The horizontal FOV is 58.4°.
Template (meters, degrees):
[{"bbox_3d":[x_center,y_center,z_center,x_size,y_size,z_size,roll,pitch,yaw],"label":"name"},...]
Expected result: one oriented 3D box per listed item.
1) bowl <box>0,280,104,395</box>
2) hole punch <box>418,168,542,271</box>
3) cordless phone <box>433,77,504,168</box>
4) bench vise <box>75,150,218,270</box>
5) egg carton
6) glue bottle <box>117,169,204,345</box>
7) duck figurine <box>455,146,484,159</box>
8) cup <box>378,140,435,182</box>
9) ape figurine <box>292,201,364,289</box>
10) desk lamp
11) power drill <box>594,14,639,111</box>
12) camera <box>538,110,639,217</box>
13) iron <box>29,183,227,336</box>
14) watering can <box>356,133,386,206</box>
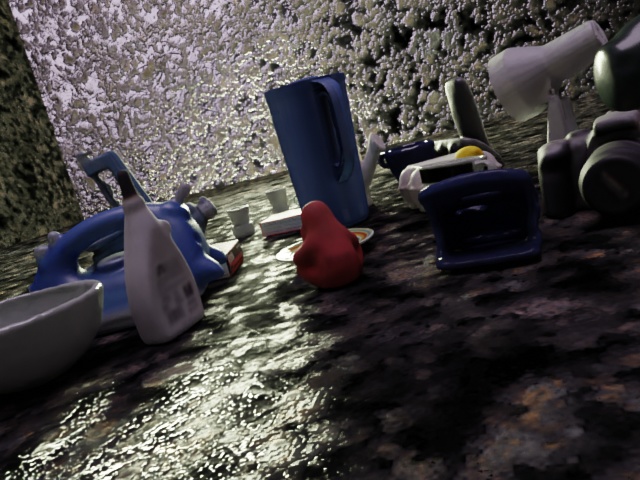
[{"bbox_3d":[-0.284,0.100,0.551,0.167,0.075,0.167,-14,11,3],"label":"bowl"},{"bbox_3d":[0.156,-0.027,0.558,0.108,0.091,0.101,-10,12,23],"label":"hole punch"},{"bbox_3d":[0.247,-0.196,1.038,0.094,0.185,0.147,-20,12,-25],"label":"cordless phone"},{"bbox_3d":[-0.277,-0.045,0.890,0.208,0.220,0.121,-21,12,-27],"label":"bench vise"},{"bbox_3d":[0.201,-0.095,0.897,0.150,0.069,0.107,-17,11,-8],"label":"egg carton"},{"bbox_3d":[-0.171,0.013,0.577,0.037,0.173,0.078,-10,12,25],"label":"glue bottle"},{"bbox_3d":[0.217,-0.088,0.799,0.078,0.086,0.104,-18,11,-17],"label":"duck figurine"},{"bbox_3d":[0.156,-0.121,1.023,0.117,0.095,0.092,-4,15,44],"label":"cup"},{"bbox_3d":[0.006,0.002,0.610,0.078,0.092,0.076,-16,11,-8],"label":"ape figurine"},{"bbox_3d":[0.390,-0.226,0.920,0.202,0.214,0.118,-6,14,40],"label":"desk lamp"},{"bbox_3d":[0.320,-0.101,0.398,0.229,0.208,0.075,-13,11,8],"label":"power drill"},{"bbox_3d":[0.296,-0.078,0.600,0.142,0.101,0.137,-7,13,34],"label":"camera"},{"bbox_3d":[-0.249,0.029,0.686,0.258,0.141,0.118,-16,11,-5],"label":"iron"},{"bbox_3d":[0.036,-0.149,1.062,0.173,0.194,0.101,-15,11,2],"label":"watering can"}]
